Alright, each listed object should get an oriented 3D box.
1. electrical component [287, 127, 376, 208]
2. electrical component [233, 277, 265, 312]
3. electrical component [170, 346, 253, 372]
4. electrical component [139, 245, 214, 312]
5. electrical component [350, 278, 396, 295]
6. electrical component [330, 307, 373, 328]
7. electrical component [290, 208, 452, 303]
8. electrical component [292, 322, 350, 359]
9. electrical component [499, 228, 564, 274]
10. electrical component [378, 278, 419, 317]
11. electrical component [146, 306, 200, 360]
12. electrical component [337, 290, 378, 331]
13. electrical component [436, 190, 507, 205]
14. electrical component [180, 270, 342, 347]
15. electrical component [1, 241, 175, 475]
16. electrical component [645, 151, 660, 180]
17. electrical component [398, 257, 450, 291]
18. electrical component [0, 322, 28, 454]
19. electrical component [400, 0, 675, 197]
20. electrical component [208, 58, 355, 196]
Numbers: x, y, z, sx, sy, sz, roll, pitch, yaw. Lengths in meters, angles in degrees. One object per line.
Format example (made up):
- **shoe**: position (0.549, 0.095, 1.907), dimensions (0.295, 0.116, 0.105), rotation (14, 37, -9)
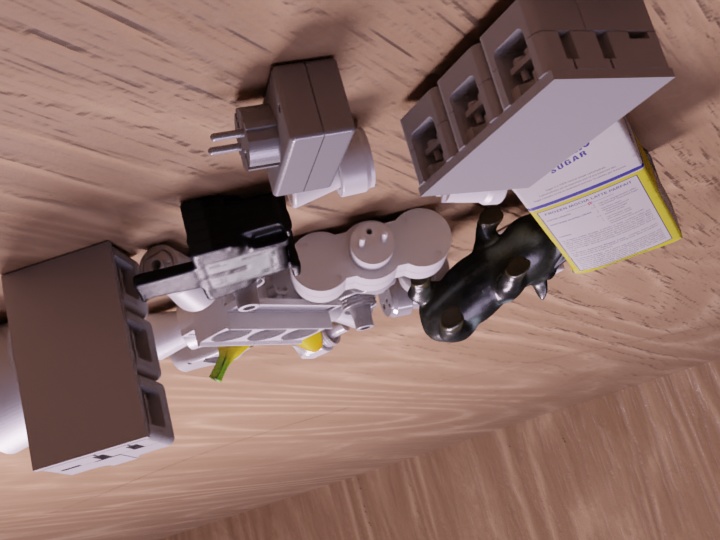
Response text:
- **electrical component**: position (-0.022, -0.068, 0.702), dimensions (0.055, 0.045, 0.045), rotation (-13, 164, -9)
- **electrical component**: position (-0.093, 0.001, 0.839), dimensions (0.048, 0.062, 0.048), rotation (-14, 164, -4)
- **electrical component**: position (-0.139, 0.071, 1.074), dimensions (0.077, 0.043, 0.079), rotation (-21, 164, 20)
- **electrical component**: position (-0.144, 0.004, 0.846), dimensions (0.044, 0.044, 0.065), rotation (-20, 159, 15)
- **electrical component**: position (0.000, 0.000, 0.961), dimensions (0.043, 0.043, 0.062), rotation (-28, 159, 39)
- **electrical component**: position (-0.025, 0.034, 1.064), dimensions (0.065, 0.044, 0.044), rotation (7, 153, -43)
- **electrical component**: position (0.009, -0.017, 0.894), dimensions (0.138, 0.052, 0.073), rotation (-14, 164, -7)
- **electrical component**: position (-0.041, 0.068, 1.161), dimensions (0.062, 0.043, 0.043), rotation (-25, 162, 26)
- **electrical component**: position (0.150, -0.008, 1.072), dimensions (0.066, 0.047, 0.077), rotation (-3, 161, -39)
- **electrical component**: position (0.051, 0.022, 1.085), dimensions (0.055, 0.045, 0.045), rotation (-10, 164, -17)
- **electrical component**: position (-0.165, 0.054, 0.987), dimensions (0.055, 0.045, 0.045), rotation (-18, 164, 6)
- **electrical component**: position (-0.003, 0.026, 1.012), dimensions (0.048, 0.062, 0.048), rotation (-14, 165, -4)
- **electrical component**: position (0.083, -0.068, 0.812), dimensions (0.046, 0.040, 0.040), rotation (-4, 162, -20)
- **electrical component**: position (-0.088, 0.029, 0.941), dimensions (0.079, 0.063, 0.121), rotation (-28, 160, 38)
- **electrical component**: position (-0.201, 0.068, 0.802), dimensions (0.089, 0.150, 0.061), rotation (-17, 163, 7)
- **electrical component**: position (0.210, -0.069, 0.913), dimensions (0.077, 0.047, 0.066), rotation (-23, 163, 25)
- **electrical component**: position (0.057, 0.004, 1.028), dimensions (0.048, 0.048, 0.062), rotation (-12, 167, -11)
- **electrical component**: position (-0.283, 0.093, 0.902), dimensions (0.060, 0.108, 0.108), rotation (-23, 164, 6)
- **electrical component**: position (0.100, -0.106, 0.653), dimensions (0.089, 0.061, 0.150), rotation (-7, 162, -29)
- **electrical component**: position (-0.051, -0.079, 0.629), dimensions (0.076, 0.047, 0.083), rotation (-11, 164, -15)
